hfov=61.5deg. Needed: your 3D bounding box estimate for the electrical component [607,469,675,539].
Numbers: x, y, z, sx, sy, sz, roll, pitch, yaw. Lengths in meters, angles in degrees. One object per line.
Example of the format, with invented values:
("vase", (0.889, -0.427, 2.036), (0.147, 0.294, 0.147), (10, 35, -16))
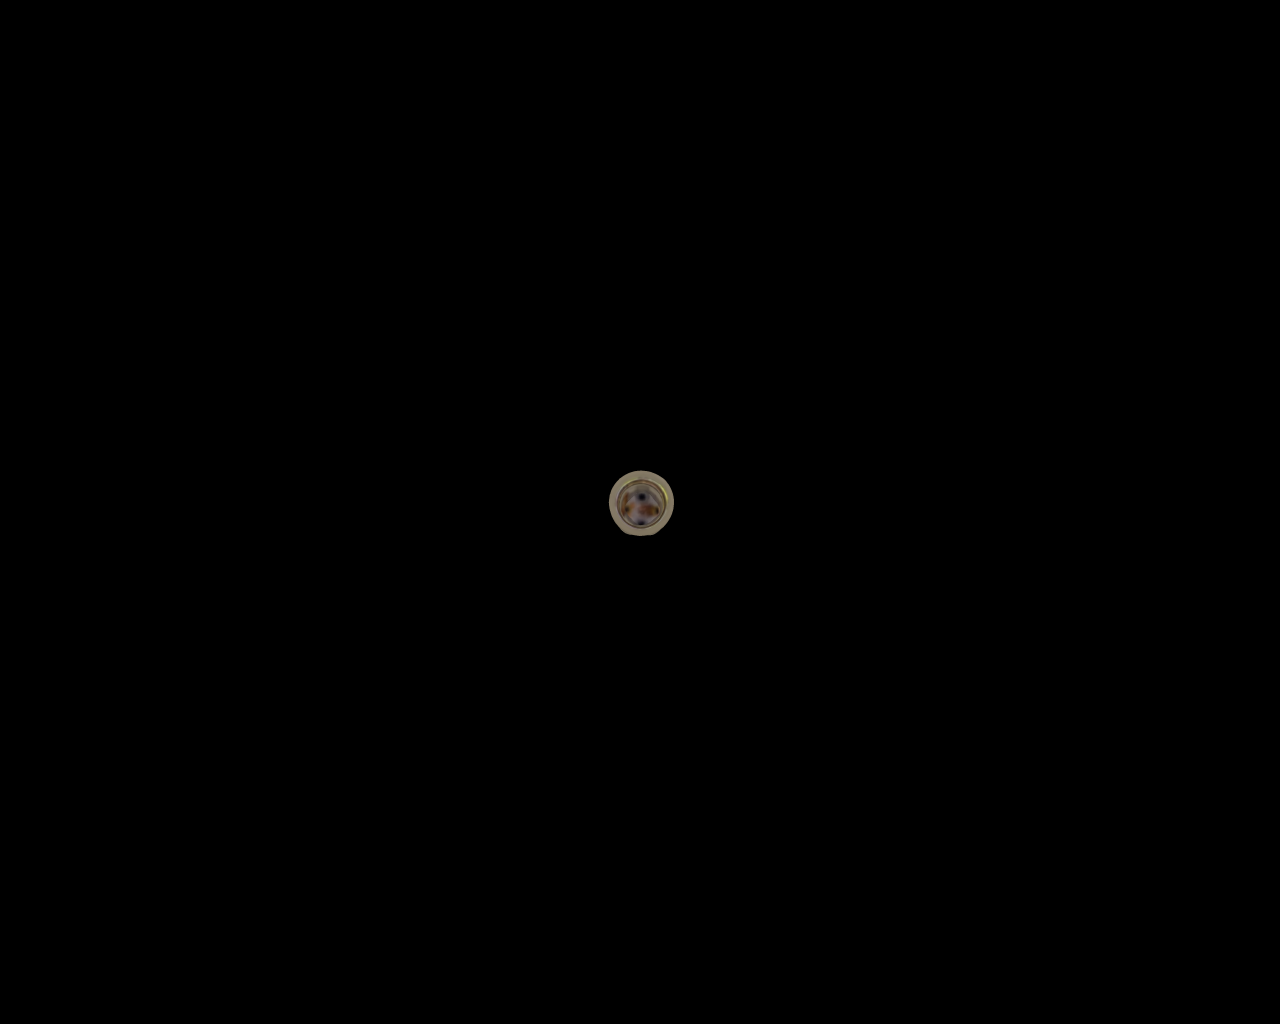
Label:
("electrical component", (0.001, -0.003, 0.650), (0.040, 0.040, 0.046), (0, -9, 0))
